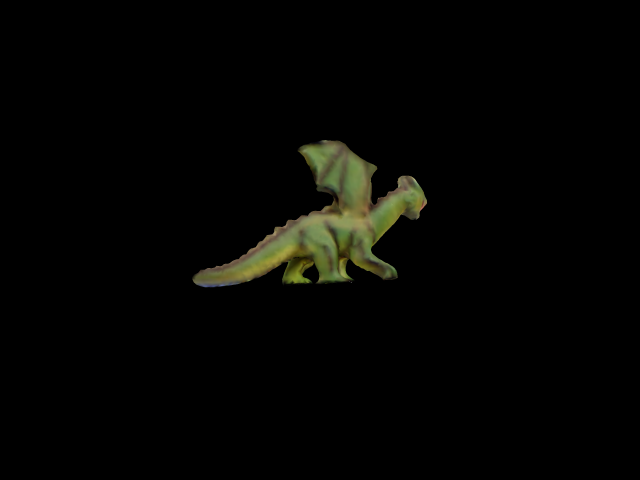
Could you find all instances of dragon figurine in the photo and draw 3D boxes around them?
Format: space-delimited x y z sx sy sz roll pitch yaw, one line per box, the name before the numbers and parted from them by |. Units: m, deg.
dragon figurine | 0.003 -0.043 0.850 0.410 0.243 0.122 0 -3 -20
